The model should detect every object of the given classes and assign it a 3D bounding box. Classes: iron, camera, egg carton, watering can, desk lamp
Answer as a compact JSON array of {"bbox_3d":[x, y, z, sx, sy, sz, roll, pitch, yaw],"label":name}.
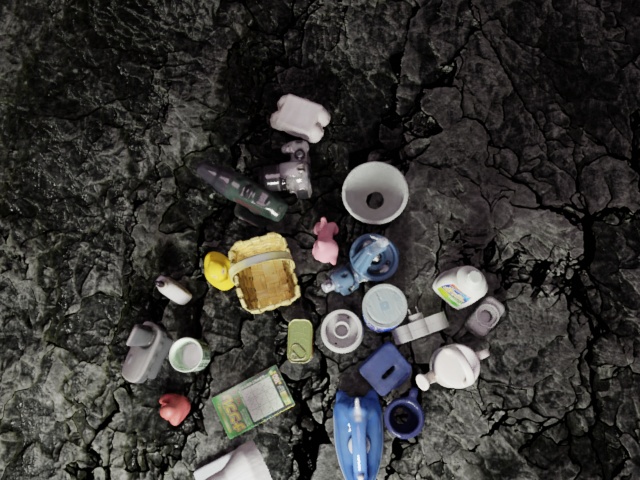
[{"bbox_3d":[0.090,0.473,1.297,0.118,0.141,0.258,-4,77,3],"label":"iron"},{"bbox_3d":[-0.091,-0.182,1.480,0.136,0.101,0.143,-5,77,2],"label":"camera"},{"bbox_3d":[-0.052,-0.324,1.527,0.150,0.069,0.107,21,79,8],"label":"egg carton"},{"bbox_3d":[0.304,0.291,1.300,0.101,0.194,0.173,43,83,12],"label":"watering can"},{"bbox_3d":[-0.194,0.531,1.263,0.203,0.213,0.118,-27,77,-3],"label":"desk lamp"}]

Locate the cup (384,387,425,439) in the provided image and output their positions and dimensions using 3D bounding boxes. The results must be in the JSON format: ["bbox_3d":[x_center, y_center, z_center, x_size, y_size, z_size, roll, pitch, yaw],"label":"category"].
[{"bbox_3d":[0.198,0.398,1.332,0.091,0.095,0.118,21,79,8],"label":"cup"}]

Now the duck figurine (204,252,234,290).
[{"bbox_3d":[-0.258,0.073,1.438,0.077,0.086,0.104,-30,77,-4],"label":"duck figurine"}]

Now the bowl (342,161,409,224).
[{"bbox_3d":[0.140,-0.112,1.464,0.167,0.075,0.167,-1,77,3],"label":"bowl"}]

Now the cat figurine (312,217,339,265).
[{"bbox_3d":[0.013,0.005,1.422,0.067,0.118,0.128,-3,77,3],"label":"cat figurine"}]

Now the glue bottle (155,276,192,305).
[{"bbox_3d":[-0.367,0.116,1.390,0.078,0.173,0.037,39,82,11],"label":"glue bottle"}]

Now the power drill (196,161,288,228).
[{"bbox_3d":[-0.183,-0.103,1.412,0.229,0.208,0.076,25,80,9],"label":"power drill"}]

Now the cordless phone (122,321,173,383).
[{"bbox_3d":[-0.433,0.263,1.353,0.094,0.185,0.148,18,79,8],"label":"cordless phone"}]

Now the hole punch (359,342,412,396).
[{"bbox_3d":[0.158,0.306,1.358,0.109,0.091,0.101,-43,78,-6],"label":"hole punch"}]

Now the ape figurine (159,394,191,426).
[{"bbox_3d":[-0.353,0.404,1.364,0.076,0.092,0.078,-12,76,1],"label":"ape figurine"}]

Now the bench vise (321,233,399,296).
[{"bbox_3d":[0.105,0.064,1.351,0.121,0.220,0.207,40,82,11],"label":"bench vise"}]
